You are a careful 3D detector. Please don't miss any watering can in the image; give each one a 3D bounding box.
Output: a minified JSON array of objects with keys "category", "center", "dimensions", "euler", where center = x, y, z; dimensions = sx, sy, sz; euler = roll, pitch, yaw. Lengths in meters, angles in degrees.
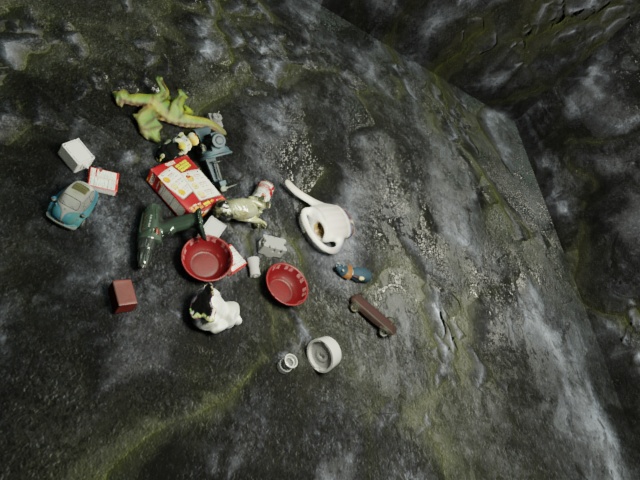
[{"category":"watering can","center":[0.006,-0.101,2.014],"dimensions":[0.225,0.102,0.352],"euler":[-8,63,-43]}]

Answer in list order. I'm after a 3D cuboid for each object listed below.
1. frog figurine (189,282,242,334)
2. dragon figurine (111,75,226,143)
[{"category":"frog figurine","center":[-0.310,0.211,1.531],"dimensions":[0.140,0.122,0.157],"euler":[60,7,30]},{"category":"dragon figurine","center":[-0.566,-0.444,1.887],"dimensions":[0.409,0.120,0.248],"euler":[34,59,-8]}]
